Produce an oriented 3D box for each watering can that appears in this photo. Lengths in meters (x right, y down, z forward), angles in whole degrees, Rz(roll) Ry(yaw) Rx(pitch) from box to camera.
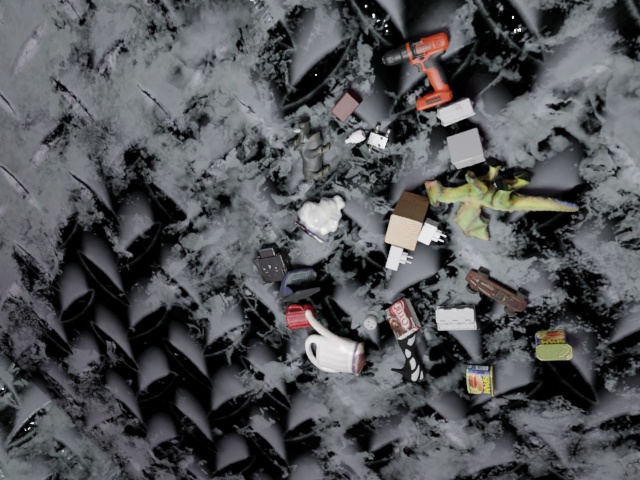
[{"bbox_3d":[0.050,0.377,1.822,0.224,0.106,0.339,9,136,15],"label":"watering can"}]

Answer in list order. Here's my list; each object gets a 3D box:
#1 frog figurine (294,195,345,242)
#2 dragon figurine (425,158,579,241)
[{"bbox_3d":[0.005,-0.085,1.682,0.138,0.121,0.160,36,83,10],"label":"frog figurine"},{"bbox_3d":[0.504,-0.096,1.512,0.411,0.125,0.237,26,136,8],"label":"dragon figurine"}]
